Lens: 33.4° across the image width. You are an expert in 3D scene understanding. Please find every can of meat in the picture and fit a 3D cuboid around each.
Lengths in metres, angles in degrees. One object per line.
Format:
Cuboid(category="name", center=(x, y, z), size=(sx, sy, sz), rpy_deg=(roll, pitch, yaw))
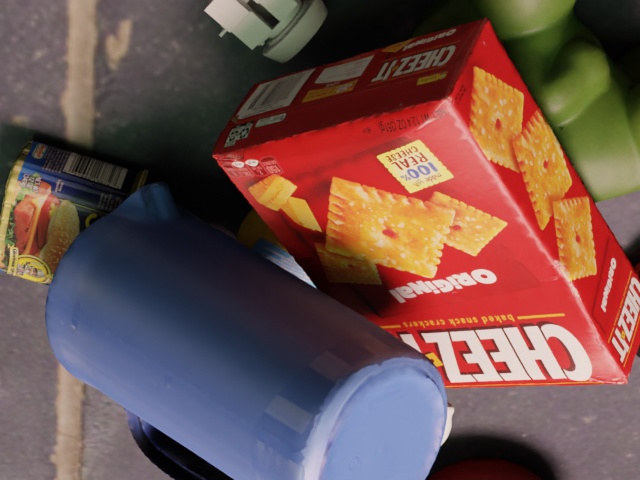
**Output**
Cuboid(category="can of meat", center=(-0.171, -0.012, 0.728), size=(0.084, 0.057, 0.102), rpy_deg=(17, 128, -8))

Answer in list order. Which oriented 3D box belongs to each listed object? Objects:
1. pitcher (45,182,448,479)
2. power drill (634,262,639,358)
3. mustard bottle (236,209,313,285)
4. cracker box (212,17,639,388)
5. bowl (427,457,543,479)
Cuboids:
Cuboid(category="pitcher", center=(-0.047, 0.081, 0.632), size=(0.145, 0.243, 0.149), rpy_deg=(-52, 135, -13))
Cuboid(category="power drill", center=(0.218, 0.018, 0.732), size=(0.187, 0.057, 0.185), rpy_deg=(14, 129, -8))
Cuboid(category="mustard bottle", center=(-0.005, 0.001, 0.728), size=(0.096, 0.058, 0.192), rpy_deg=(19, 128, -15))
Cuboid(category="cracker box", center=(0.064, -0.005, 0.598), size=(0.164, 0.072, 0.213), rpy_deg=(-8, 131, 41))
Cuboid(category="bowl", center=(0.140, 0.237, 0.919), size=(0.162, 0.055, 0.162), rpy_deg=(1, 130, 2))
